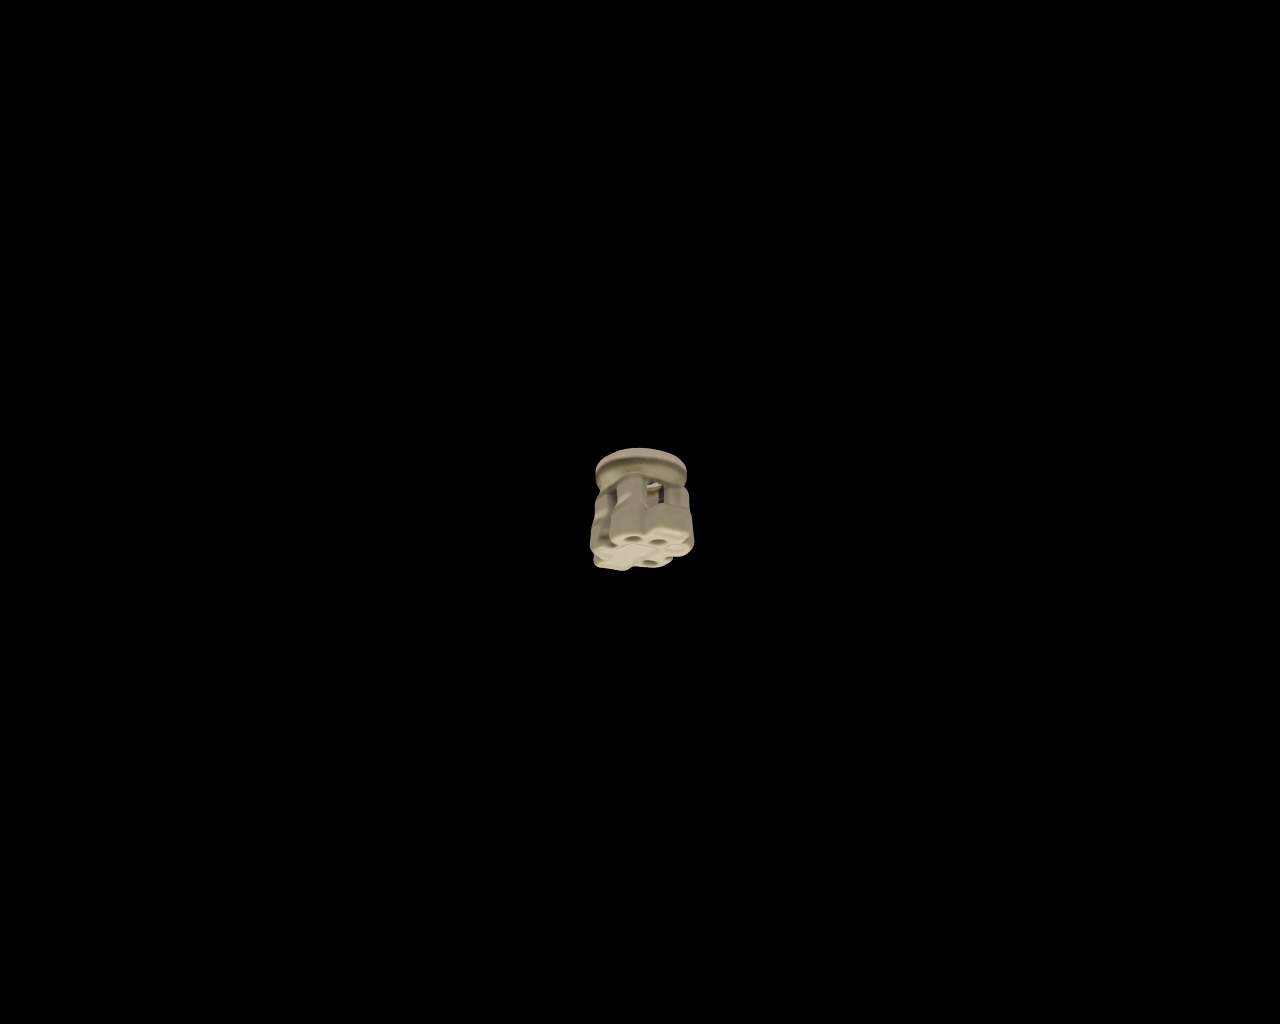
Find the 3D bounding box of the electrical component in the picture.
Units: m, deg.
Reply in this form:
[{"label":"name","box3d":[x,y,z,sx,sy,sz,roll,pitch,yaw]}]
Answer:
[{"label":"electrical component","box3d":[0.001,-0.003,0.650,0.058,0.057,0.078,13,-26,-29]}]
